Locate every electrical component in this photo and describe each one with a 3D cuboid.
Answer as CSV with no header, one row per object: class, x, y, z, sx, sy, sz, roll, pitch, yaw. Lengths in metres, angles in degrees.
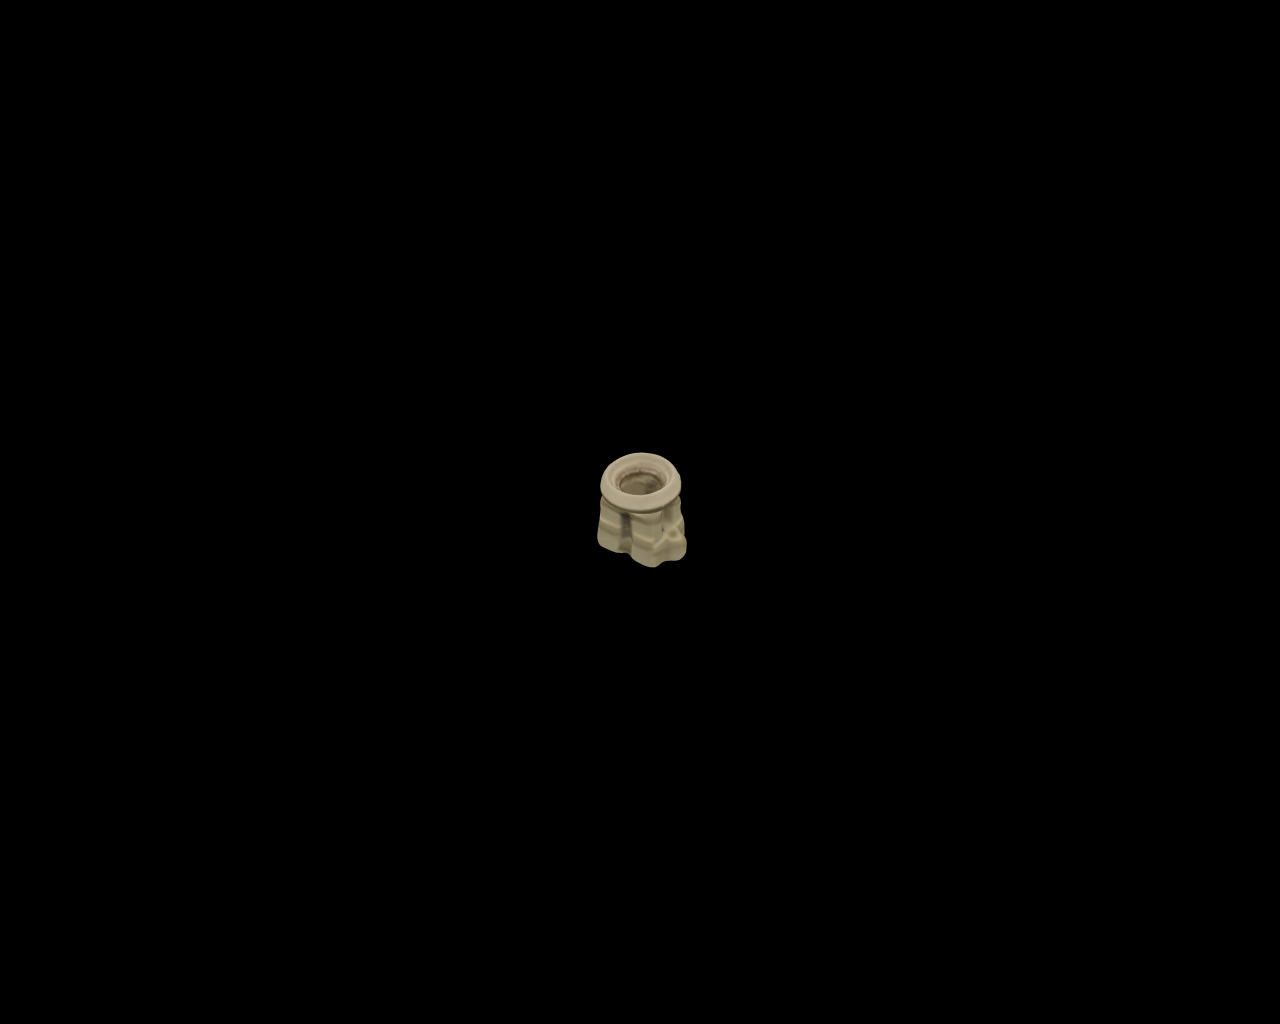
electrical component,0.001,-0.003,0.650,0.066,0.055,0.048,22,45,23
